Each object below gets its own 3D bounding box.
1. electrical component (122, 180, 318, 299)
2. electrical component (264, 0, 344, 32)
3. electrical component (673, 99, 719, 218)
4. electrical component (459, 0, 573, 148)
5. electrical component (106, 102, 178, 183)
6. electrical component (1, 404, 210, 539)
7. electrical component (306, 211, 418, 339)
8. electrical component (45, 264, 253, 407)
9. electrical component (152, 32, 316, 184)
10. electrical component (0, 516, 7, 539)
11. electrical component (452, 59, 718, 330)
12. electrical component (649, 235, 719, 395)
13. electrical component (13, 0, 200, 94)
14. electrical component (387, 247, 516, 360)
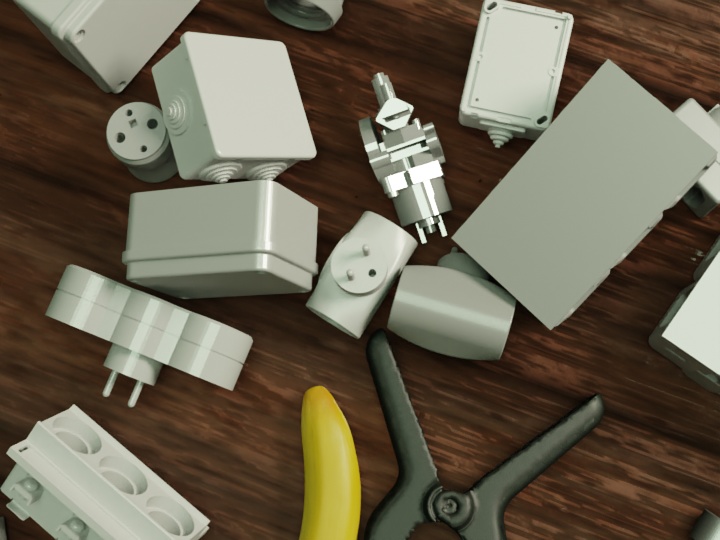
[{"bbox_3d":[-0.091,-0.017,0.710,0.113,0.078,0.057,-4,76,23],"label":"electrical component"},{"bbox_3d":[-0.035,-0.207,0.765,0.078,0.058,0.057,15,79,5],"label":"electrical component"},{"bbox_3d":[0.244,-0.088,0.735,0.077,0.047,0.065,-41,81,-4],"label":"electrical component"},{"bbox_3d":[0.105,-0.130,0.746,0.062,0.061,0.096,13,89,4],"label":"electrical component"},{"bbox_3d":[-0.149,-0.089,0.751,0.045,0.055,0.045,0,80,3],"label":"electrical component"},{"bbox_3d":[-0.169,0.155,0.705,0.121,0.079,0.063,38,106,8],"label":"electrical component"},{"bbox_3d":[0.000,0.000,0.716,0.044,0.079,0.077,31,83,8],"label":"electrical component"},{"bbox_3d":[-0.149,0.055,0.727,0.138,0.052,0.073,21,82,6],"label":"electrical component"},{"bbox_3d":[-0.087,-0.108,0.733,0.048,0.100,0.099,-26,76,42],"label":"electrical component"},{"bbox_3d":[-0.286,0.187,0.662,0.089,0.150,0.061,-11,81,1],"label":"electrical component"},{"bbox_3d":[0.147,-0.048,0.700,0.089,0.062,0.150,44,106,11],"label":"electrical component"},{"bbox_3d":[0.298,0.057,0.701,0.186,0.060,0.105,35,84,8],"label":"electrical component"},{"bbox_3d":[-0.170,-0.192,0.743,0.056,0.108,0.108,38,84,11],"label":"electrical component"},{"bbox_3d":[0.065,0.015,0.724,0.077,0.043,0.079,16,49,5],"label":"electrical component"}]
